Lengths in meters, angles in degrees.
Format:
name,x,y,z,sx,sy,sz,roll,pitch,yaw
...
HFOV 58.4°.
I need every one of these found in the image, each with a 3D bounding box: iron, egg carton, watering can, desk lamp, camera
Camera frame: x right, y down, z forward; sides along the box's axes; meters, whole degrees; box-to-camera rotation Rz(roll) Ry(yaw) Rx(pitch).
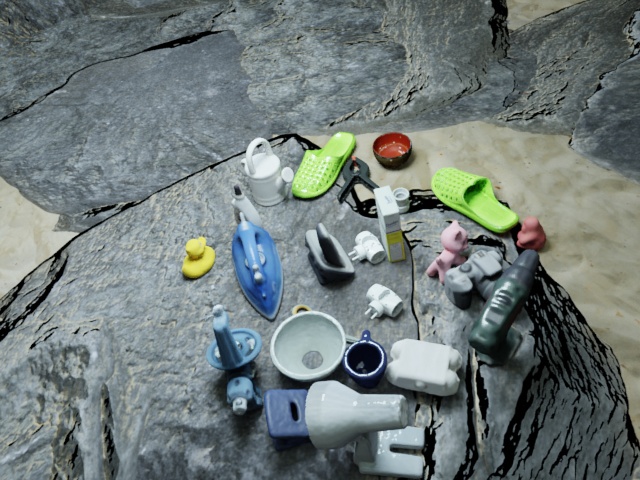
name,x,y,z,sx,sy,sz,roll,pitch,yaw
iron,-0.154,0.057,1.389,0.118,0.142,0.257,-18,49,-4
egg carton,0.216,0.266,1.189,0.150,0.069,0.107,7,52,16
watering can,-0.147,-0.193,1.565,0.172,0.194,0.101,4,51,14
desk lamp,0.087,0.343,1.052,0.203,0.214,0.118,1,50,11
camera,0.371,0.100,1.281,0.143,0.101,0.136,-26,50,-12

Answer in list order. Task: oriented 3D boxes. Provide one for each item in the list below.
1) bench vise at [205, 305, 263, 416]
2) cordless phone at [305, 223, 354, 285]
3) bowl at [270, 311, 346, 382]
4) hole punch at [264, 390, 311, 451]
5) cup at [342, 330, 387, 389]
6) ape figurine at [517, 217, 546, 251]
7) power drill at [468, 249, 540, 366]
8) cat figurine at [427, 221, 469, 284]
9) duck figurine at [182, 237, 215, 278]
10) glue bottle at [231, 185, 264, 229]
name,x,y,z,sx,sy,sz,roll,pitch,yaw
bench vise,-0.168,0.243,1.181,0.121,0.220,0.206,-27,50,-12
cordless phone,0.013,0.005,1.373,0.094,0.185,0.147,-24,50,-10
bowl,-0.021,0.244,1.249,0.167,0.075,0.167,-5,49,6
hole punch,-0.057,0.353,1.152,0.101,0.091,0.108,-14,49,-1
cup,0.097,0.258,1.201,0.091,0.095,0.117,-2,50,9
ape figurine,0.503,-0.021,1.366,0.078,0.092,0.076,-37,53,-20
power drill,0.373,0.154,1.163,0.075,0.209,0.230,25,58,28
cat figurine,0.306,0.021,1.350,0.067,0.118,0.128,27,60,29
duck figurine,-0.321,0.039,1.472,0.077,0.086,0.105,18,55,24
glue bottle,-0.198,-0.080,1.493,0.078,0.173,0.037,22,57,27
